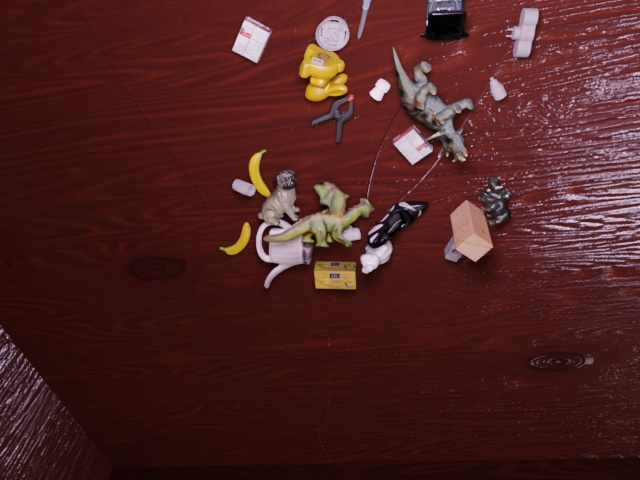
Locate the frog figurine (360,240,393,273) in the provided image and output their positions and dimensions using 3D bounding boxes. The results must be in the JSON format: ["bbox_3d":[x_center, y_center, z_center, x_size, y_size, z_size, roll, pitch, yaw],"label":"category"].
[{"bbox_3d":[0.217,0.060,1.967,0.122,0.163,0.134,23,126,-11],"label":"frog figurine"}]

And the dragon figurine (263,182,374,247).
[{"bbox_3d":[0.006,-0.094,1.875,0.410,0.123,0.240,2,104,-15],"label":"dragon figurine"}]

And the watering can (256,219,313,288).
[{"bbox_3d":[-0.138,0.059,2.047,0.224,0.106,0.339,3,126,4],"label":"watering can"}]
